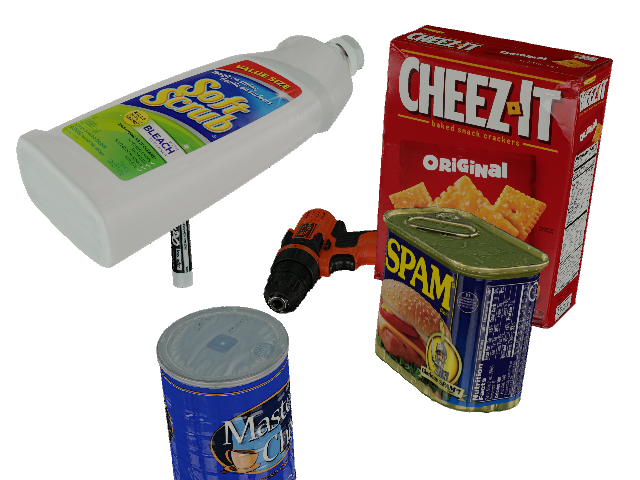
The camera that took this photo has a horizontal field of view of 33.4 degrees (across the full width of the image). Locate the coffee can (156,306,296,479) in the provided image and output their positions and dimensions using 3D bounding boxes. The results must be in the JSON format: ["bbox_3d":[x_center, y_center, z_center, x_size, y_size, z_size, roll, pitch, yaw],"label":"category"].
[{"bbox_3d":[-0.073,0.139,0.858,0.103,0.140,0.103,-2,29,1],"label":"coffee can"}]

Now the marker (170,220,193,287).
[{"bbox_3d":[-0.130,-0.015,0.988,0.020,0.121,0.020,0,22,0],"label":"marker"}]

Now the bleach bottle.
[{"bbox_3d":[-0.073,-0.082,0.732,0.250,0.068,0.103,-35,60,-29],"label":"bleach bottle"}]

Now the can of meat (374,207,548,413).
[{"bbox_3d":[0.072,0.036,0.584,0.057,0.084,0.102,-4,20,-26],"label":"can of meat"}]

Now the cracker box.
[{"bbox_3d":[0.132,-0.051,0.864,0.164,0.214,0.072,17,29,29],"label":"cracker box"}]

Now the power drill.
[{"bbox_3d":[0.044,0.024,1.142,0.188,0.057,0.184,4,31,14],"label":"power drill"}]
